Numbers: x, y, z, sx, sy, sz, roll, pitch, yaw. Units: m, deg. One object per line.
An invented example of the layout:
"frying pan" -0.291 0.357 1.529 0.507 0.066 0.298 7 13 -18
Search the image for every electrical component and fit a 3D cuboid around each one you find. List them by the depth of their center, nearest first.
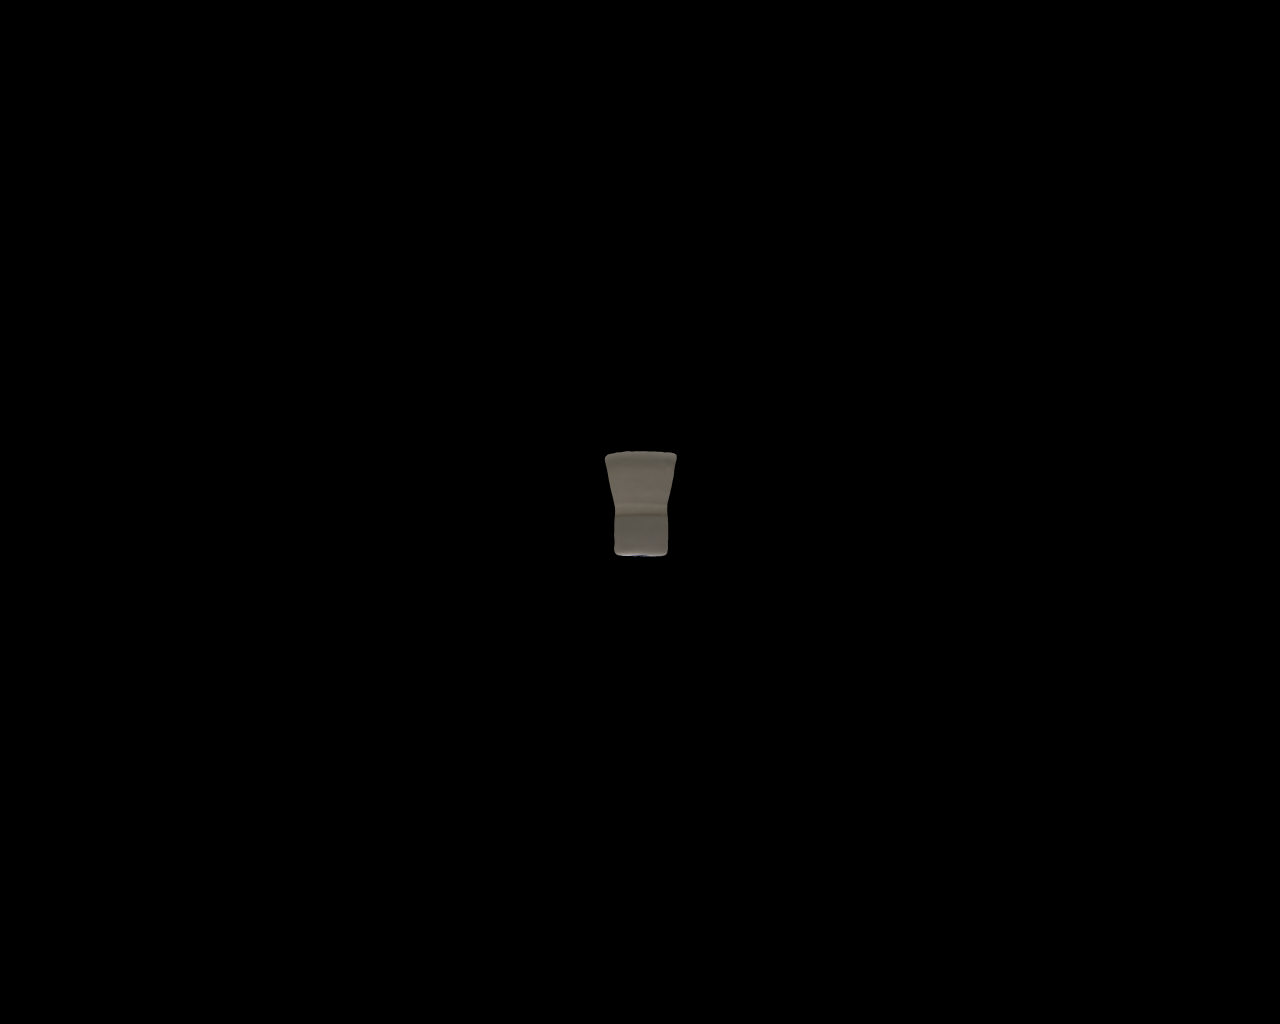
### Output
"electrical component" 0.001 -0.003 0.650 0.044 0.065 0.044 0 -4 0
